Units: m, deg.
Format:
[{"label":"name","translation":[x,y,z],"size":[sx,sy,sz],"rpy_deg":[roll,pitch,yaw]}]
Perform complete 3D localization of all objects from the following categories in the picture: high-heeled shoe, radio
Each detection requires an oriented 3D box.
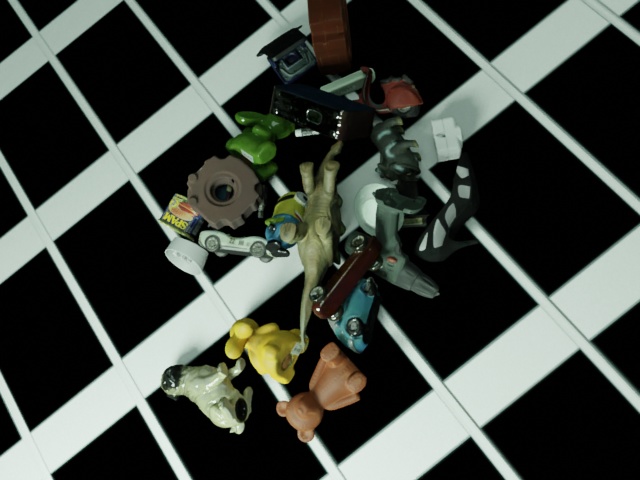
[{"label":"high-heeled shoe","translation":[0.277,-0.072,1.199],"size":[0.145,0.086,0.249],"rpy_deg":[-8,67,25]},{"label":"radio","translation":[0.002,-0.302,1.259],"size":[0.230,0.131,0.073],"rpy_deg":[25,119,28]}]

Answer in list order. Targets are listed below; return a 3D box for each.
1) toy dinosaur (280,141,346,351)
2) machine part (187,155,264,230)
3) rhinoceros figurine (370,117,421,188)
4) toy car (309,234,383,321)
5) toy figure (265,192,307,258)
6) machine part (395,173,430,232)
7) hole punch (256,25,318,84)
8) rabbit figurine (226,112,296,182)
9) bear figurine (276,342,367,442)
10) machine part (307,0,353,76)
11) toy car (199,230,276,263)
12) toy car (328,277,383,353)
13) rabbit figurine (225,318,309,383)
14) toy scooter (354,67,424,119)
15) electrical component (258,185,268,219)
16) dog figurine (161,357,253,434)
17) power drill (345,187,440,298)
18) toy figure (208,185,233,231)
[{"label":"toy dinosaur","translation":[-0.002,-0.004,1.166],"size":[0.105,0.198,0.471],"rpy_deg":[8,71,20]},{"label":"machine part","translation":[-0.225,-0.114,1.267],"size":[0.179,0.056,0.179],"rpy_deg":[0,76,1]},{"label":"rhinoceros figurine","translation":[0.175,-0.194,1.247],"size":[0.112,0.073,0.190],"rpy_deg":[-22,72,5]},{"label":"toy car","translation":[0.054,0.075,1.108],"size":[0.202,0.089,0.053],"rpy_deg":[-52,38,-12]},{"label":"toy figure","translation":[-0.078,-0.041,1.227],"size":[0.089,0.082,0.180],"rpy_deg":[9,50,17]},{"label":"machine part","translation":[0.199,-0.084,1.197],"size":[0.084,0.039,0.138],"rpy_deg":[-5,120,14]},{"label":"hole punch","translation":[-0.077,-0.472,1.379],"size":[0.142,0.092,0.116],"rpy_deg":[-35,41,4]},{"label":"rabbit figurine","translation":[-0.138,-0.251,1.328],"size":[0.159,0.121,0.170],"rpy_deg":[31,66,25]},{"label":"bear figurine","translation":[-0.002,0.322,1.124],"size":[0.196,0.131,0.120],"rpy_deg":[-39,69,-6]},{"label":"machine part","translation":[0.026,-0.520,1.298],"size":[0.087,0.201,0.201],"rpy_deg":[-8,74,8]},{"label":"toy car","translation":[-0.189,0.014,1.271],"size":[0.202,0.073,0.056],"rpy_deg":[7,78,14]},{"label":"toy car","translation":[0.068,0.156,1.162],"size":[0.103,0.109,0.161],"rpy_deg":[10,73,22]},{"label":"rabbit figurine","translation":[-0.138,0.229,1.179],"size":[0.173,0.162,0.121],"rpy_deg":[27,95,35]},{"label":"toy scooter","translation":[0.151,-0.350,1.278],"size":[0.184,0.075,0.135],"rpy_deg":[-4,99,16]},{"label":"electrical component","translation":[-0.170,-0.106,1.314],"size":[0.078,0.045,0.102],"rpy_deg":[4,77,15]},{"label":"dog figurine","translation":[-0.260,0.352,1.197],"size":[0.191,0.121,0.172],"rpy_deg":[-17,69,22]},{"label":"power drill","translation":[0.170,0.001,1.152],"size":[0.232,0.207,0.086],"rpy_deg":[24,41,24]},{"label":"toy figure","translation":[-0.242,-0.094,1.320],"size":[0.058,0.064,0.154],"rpy_deg":[4,79,-25]}]
